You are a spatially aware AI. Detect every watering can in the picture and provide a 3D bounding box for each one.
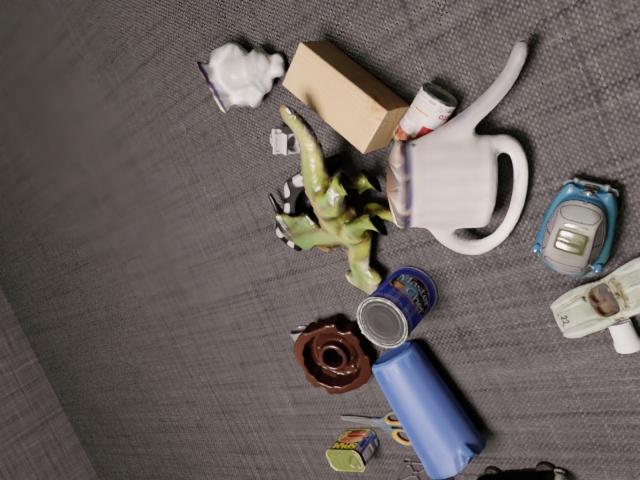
[{"bbox_3d":[0.218,-0.131,0.821,0.224,0.106,0.341,-2,114,5],"label":"watering can"}]

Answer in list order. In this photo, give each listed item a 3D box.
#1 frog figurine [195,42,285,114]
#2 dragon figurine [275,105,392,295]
[{"bbox_3d":[-0.148,-0.339,1.039,0.159,0.122,0.138,-26,85,3],"label":"frog figurine"},{"bbox_3d":[0.003,-0.049,0.979,0.239,0.125,0.407,-30,109,39],"label":"dragon figurine"}]
